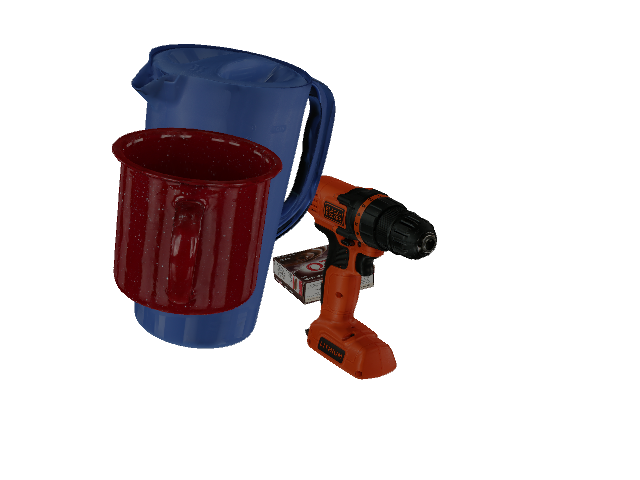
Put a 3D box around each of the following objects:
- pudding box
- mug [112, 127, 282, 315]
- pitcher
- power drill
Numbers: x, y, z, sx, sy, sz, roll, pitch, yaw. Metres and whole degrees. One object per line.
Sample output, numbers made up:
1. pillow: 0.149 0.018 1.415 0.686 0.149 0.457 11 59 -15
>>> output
1. pudding box: 0.004 0.043 1.457 0.113 0.039 0.090 -15 27 -26
2. mug: -0.071 -0.006 0.586 0.093 0.081 0.117 6 22 -8
3. pitcher: -0.082 -0.037 0.905 0.149 0.243 0.145 13 21 6
4. power drill: 0.045 0.040 1.075 0.057 0.188 0.185 -8 22 -33
